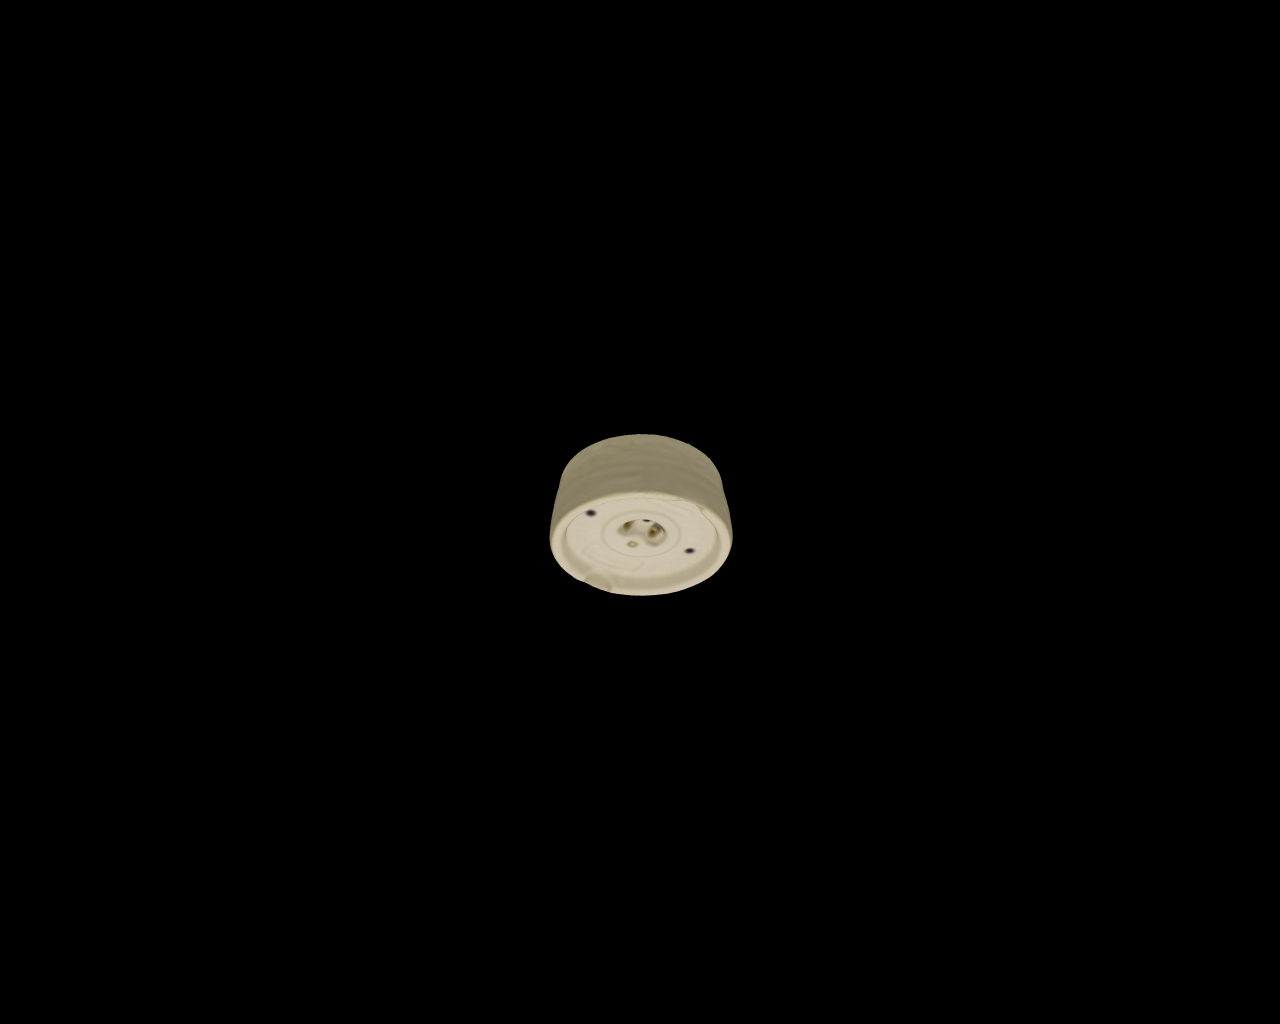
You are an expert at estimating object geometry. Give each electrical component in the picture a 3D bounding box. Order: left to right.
[{"bbox_3d":[0.001,-0.003,0.650,0.108,0.060,0.108,0,-37,0],"label":"electrical component"}]
